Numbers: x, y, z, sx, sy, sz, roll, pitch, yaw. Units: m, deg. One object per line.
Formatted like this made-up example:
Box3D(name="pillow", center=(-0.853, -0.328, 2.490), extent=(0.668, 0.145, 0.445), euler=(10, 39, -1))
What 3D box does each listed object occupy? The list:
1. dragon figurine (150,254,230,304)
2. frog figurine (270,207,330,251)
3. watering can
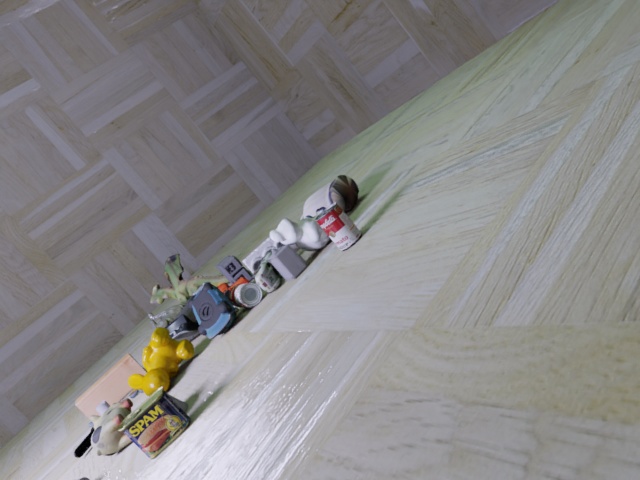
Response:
Box3D(name="dragon figurine", center=(-0.545, 0.166, 2.107), extent=(0.405, 0.242, 0.124), euler=(-38, 5, 23))
Box3D(name="frog figurine", center=(-0.050, -0.013, 1.413), extent=(0.137, 0.121, 0.161), euler=(-3, 20, 45))
Box3D(name="watering can", center=(0.005, -0.082, 1.621), extent=(0.221, 0.103, 0.356), euler=(-31, 24, 41))
